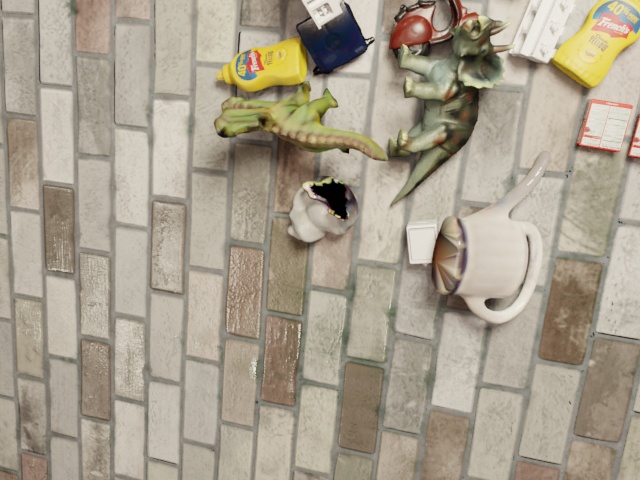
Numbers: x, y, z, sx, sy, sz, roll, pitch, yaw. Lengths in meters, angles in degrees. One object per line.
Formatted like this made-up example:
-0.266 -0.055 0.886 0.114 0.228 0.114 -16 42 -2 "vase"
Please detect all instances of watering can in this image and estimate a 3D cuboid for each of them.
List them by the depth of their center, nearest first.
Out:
0.333 -0.007 0.996 0.224 0.104 0.346 4 97 -14 "watering can"

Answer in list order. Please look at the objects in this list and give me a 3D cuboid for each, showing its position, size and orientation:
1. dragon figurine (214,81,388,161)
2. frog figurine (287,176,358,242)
-0.074 -0.209 0.967 0.244 0.416 0.120 -14 121 -22 "dragon figurine"
0.003 -0.055 1.093 0.137 0.125 0.156 27 143 -2 "frog figurine"
